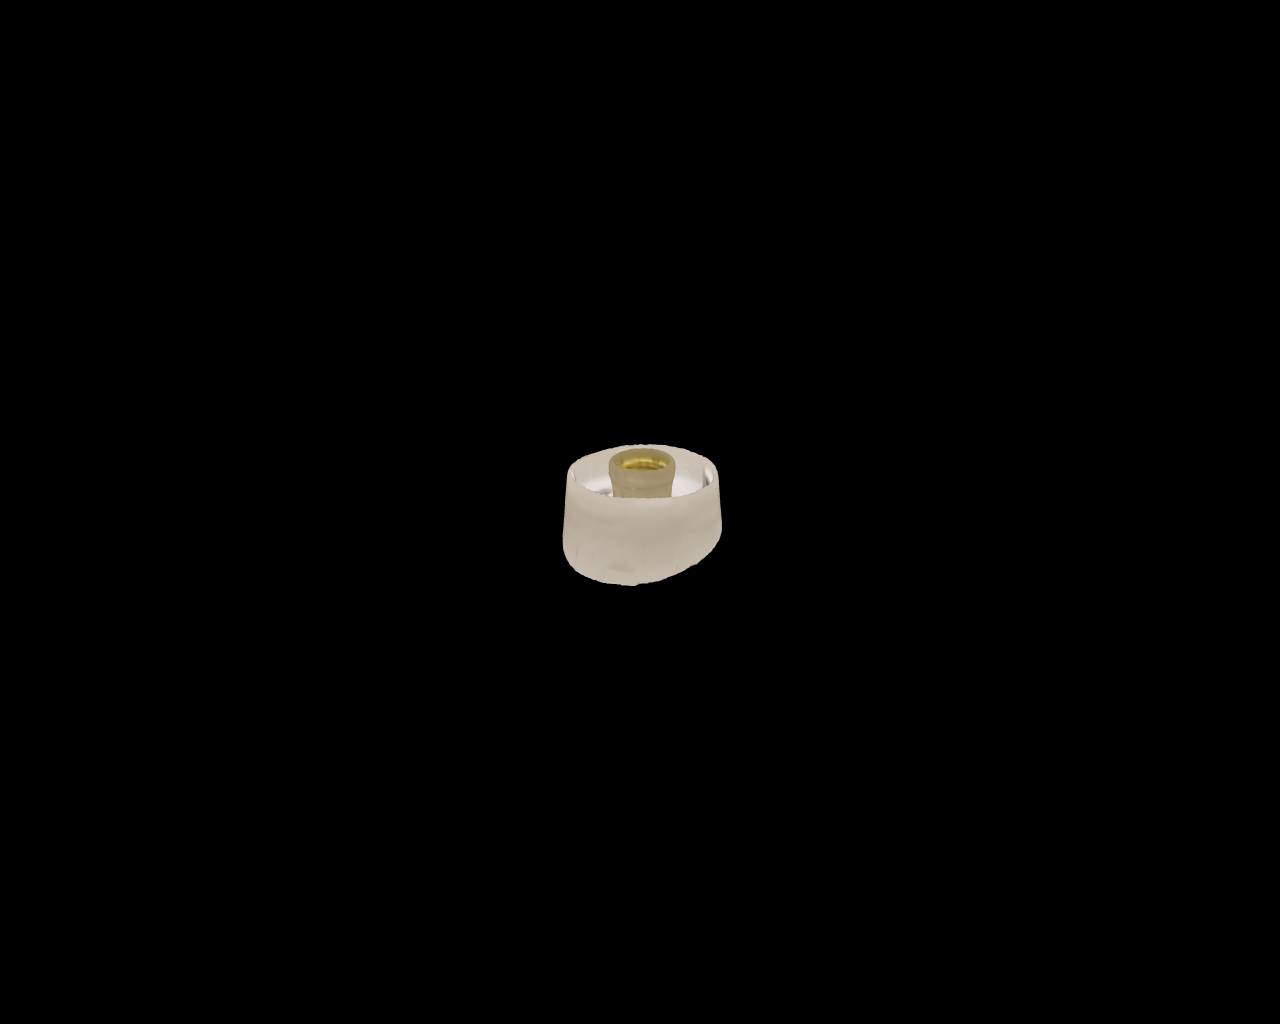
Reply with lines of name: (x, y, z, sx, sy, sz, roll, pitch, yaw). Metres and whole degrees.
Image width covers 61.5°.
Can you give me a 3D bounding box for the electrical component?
electrical component: (0.001, -0.003, 0.650, 0.099, 0.064, 0.099, 0, 24, 0)
